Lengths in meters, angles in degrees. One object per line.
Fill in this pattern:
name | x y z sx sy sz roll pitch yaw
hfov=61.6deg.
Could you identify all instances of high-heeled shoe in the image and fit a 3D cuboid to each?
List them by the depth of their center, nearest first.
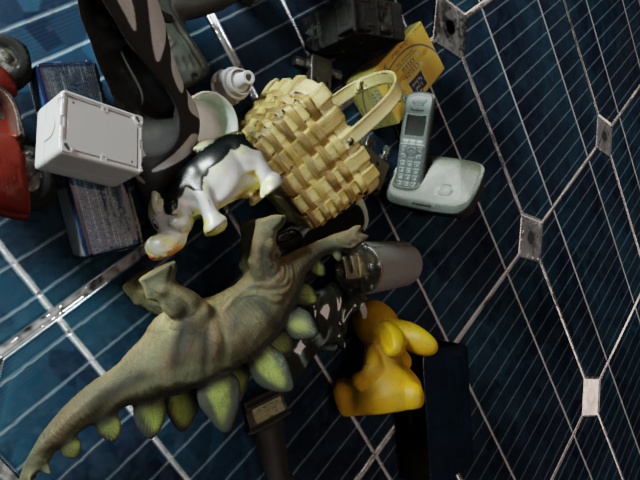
high-heeled shoe | -0.191 -0.140 0.550 0.145 0.086 0.248 -47 144 -70

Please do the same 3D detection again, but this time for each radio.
radio | 0.197 0.291 0.929 0.131 0.073 0.229 -6 94 -41

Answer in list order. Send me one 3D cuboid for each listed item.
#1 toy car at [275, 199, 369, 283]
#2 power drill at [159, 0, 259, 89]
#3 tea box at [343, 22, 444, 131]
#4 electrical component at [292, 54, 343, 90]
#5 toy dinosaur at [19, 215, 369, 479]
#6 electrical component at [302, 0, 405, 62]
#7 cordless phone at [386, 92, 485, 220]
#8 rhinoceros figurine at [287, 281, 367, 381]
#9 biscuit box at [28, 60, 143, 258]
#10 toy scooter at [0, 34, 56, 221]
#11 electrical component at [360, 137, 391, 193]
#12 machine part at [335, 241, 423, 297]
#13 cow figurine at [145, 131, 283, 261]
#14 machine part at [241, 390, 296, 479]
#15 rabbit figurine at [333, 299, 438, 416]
toy car | -0.002 -0.002 0.784 0.202 0.056 0.073 -35 117 -34
power drill | -0.177 -0.311 0.633 0.207 0.086 0.231 -49 120 -34
tea box | 0.126 -0.272 0.892 0.098 0.068 0.169 52 57 -25
electrical component | -0.003 -0.243 0.812 0.094 0.021 0.063 3 87 -41
toy dinosaur | -0.136 0.113 0.605 0.471 0.105 0.198 -28 96 -16
electrical component | 0.059 -0.314 0.807 0.134 0.115 0.058 -8 96 -38
cordless phone | 0.185 -0.132 0.829 0.088 0.147 0.184 -13 111 -51
rhinoceros figurine | -0.005 0.125 0.763 0.190 0.073 0.112 -42 113 -33
biscuit box | -0.251 -0.085 0.574 0.063 0.059 0.202 -17 100 -38
toy scooter | -0.332 -0.103 0.498 0.135 0.075 0.183 -13 94 -40
electrical component | 0.066 -0.117 0.848 0.078 0.045 0.102 28 70 -32
machine part | 0.093 0.040 0.814 0.243 0.079 0.079 -2 89 -61
cow figurine | -0.134 -0.052 0.597 0.167 0.068 0.098 -36 95 -21
machine part | -0.065 0.272 0.732 0.084 0.039 0.138 -21 100 -47
rabbit figurine | 0.090 0.170 0.810 0.122 0.162 0.173 2 69 -28
